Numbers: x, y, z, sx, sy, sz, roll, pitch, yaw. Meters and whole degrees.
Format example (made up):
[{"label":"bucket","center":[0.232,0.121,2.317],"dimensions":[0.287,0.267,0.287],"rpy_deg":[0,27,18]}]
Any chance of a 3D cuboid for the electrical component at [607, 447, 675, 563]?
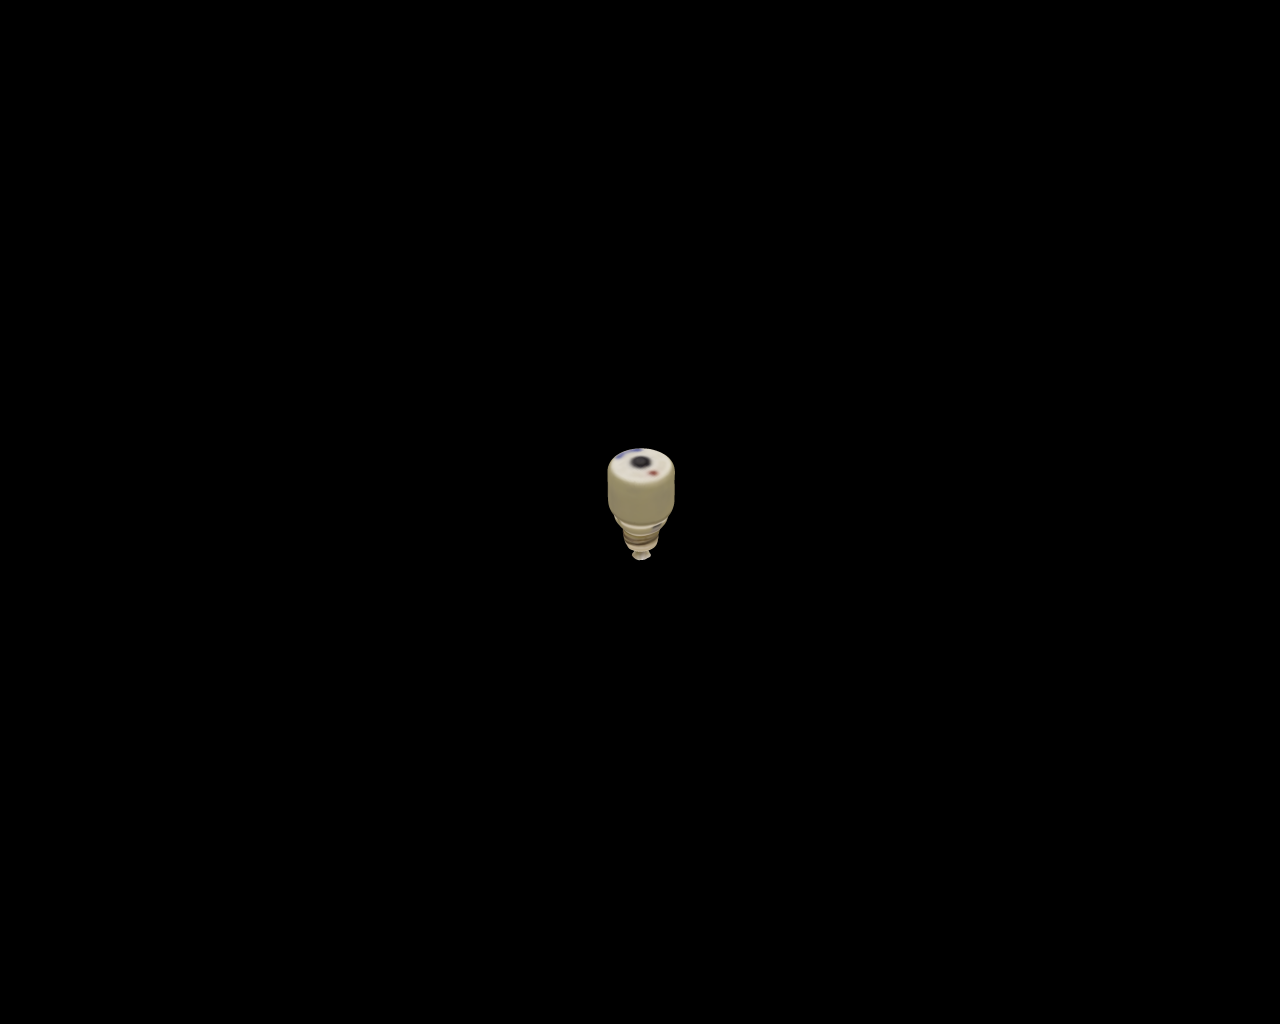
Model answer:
[{"label":"electrical component","center":[0.001,-0.003,0.650],"dimensions":[0.040,0.078,0.040],"rpy_deg":[0,38,0]}]
